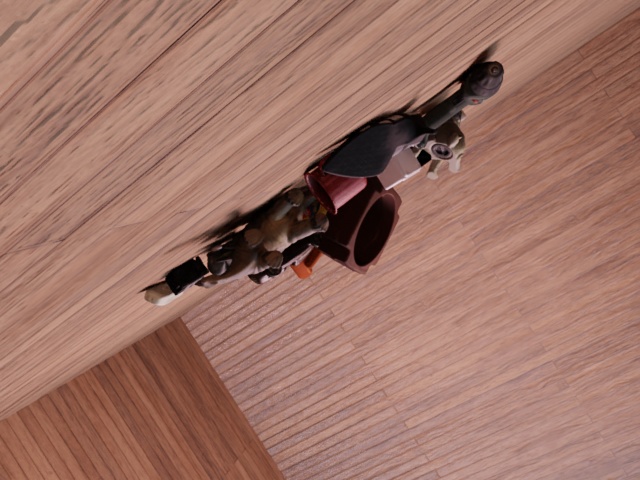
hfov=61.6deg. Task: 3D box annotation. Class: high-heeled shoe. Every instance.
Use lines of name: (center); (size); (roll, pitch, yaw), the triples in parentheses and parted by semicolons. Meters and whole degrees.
high-heeled shoe: (0.093, -0.174, 0.961); (0.249, 0.086, 0.145); (-18, -160, -18)

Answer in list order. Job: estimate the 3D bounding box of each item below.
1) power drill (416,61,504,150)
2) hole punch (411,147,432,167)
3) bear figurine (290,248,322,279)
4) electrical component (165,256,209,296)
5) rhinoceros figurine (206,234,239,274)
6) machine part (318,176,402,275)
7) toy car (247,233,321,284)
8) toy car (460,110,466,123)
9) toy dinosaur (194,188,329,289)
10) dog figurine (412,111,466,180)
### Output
power drill: (0.261, -0.270, 1.060); (0.207, 0.086, 0.232); (-41, 180, 18)
hole punch: (0.239, -0.252, 1.391); (0.116, 0.092, 0.142); (1, 162, -33)
bear figurine: (-0.003, -0.005, 1.348); (0.196, 0.120, 0.132); (-33, 164, -2)
electrical component: (-0.295, 0.083, 1.169); (0.075, 0.048, 0.119); (-32, 177, -35)
rhinoceros figurine: (-0.188, 0.033, 1.191); (0.112, 0.073, 0.190); (-27, -177, 27)
machine part: (0.089, -0.036, 1.191); (0.201, 0.087, 0.201); (-63, 154, -3)
toy car: (-0.070, 0.036, 1.168); (0.202, 0.053, 0.089); (-33, -172, -38)
toy car: (0.325, -0.312, 1.527); (0.202, 0.056, 0.073); (-33, 180, -15)
toy dinosaur: (-0.090, -0.025, 1.080); (0.199, 0.105, 0.471); (-23, -168, 43)
dog figurine: (0.294, -0.257, 1.238); (0.172, 0.121, 0.190); (-11, -134, 59)
